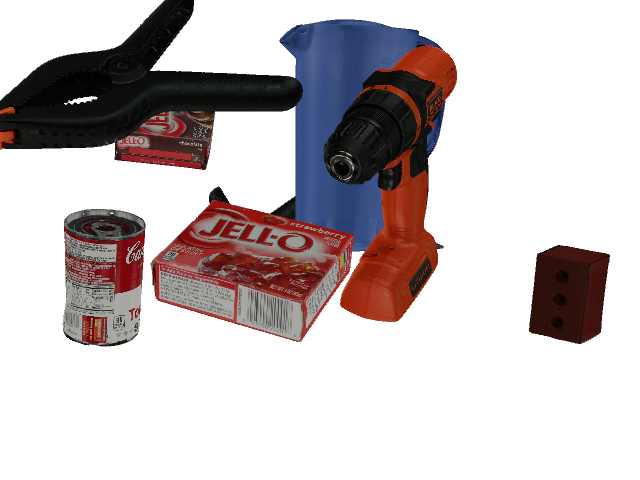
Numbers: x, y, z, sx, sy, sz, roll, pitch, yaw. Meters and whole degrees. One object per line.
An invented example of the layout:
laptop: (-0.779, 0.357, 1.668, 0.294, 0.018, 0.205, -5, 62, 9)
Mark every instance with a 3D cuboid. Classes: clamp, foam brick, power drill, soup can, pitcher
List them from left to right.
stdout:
soup can: (-0.187, 0.032, 0.917, 0.068, 0.102, 0.068, 6, 20, -2)
clamp: (-0.129, -0.108, 0.756, 0.209, 0.036, 0.165, -31, 50, -30)
clamp: (-0.073, -0.006, 1.220, 0.120, 0.039, 0.171, -6, 42, 5)
pitcher: (0.043, -0.115, 1.159, 0.149, 0.243, 0.144, 8, 11, 27)
power drill: (0.051, -0.034, 0.801, 0.057, 0.188, 0.184, 17, 36, 21)
foam brick: (0.228, 0.049, 0.979, 0.053, 0.078, 0.051, 12, 17, 33)

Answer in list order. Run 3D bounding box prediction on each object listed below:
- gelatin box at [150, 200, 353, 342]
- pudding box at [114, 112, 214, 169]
gelatin box: (-0.036, 0.014, 0.582, 0.089, 0.030, 0.073, 15, 34, 17)
pudding box: (-0.151, -0.113, 1.056, 0.090, 0.039, 0.113, 7, 28, -5)
